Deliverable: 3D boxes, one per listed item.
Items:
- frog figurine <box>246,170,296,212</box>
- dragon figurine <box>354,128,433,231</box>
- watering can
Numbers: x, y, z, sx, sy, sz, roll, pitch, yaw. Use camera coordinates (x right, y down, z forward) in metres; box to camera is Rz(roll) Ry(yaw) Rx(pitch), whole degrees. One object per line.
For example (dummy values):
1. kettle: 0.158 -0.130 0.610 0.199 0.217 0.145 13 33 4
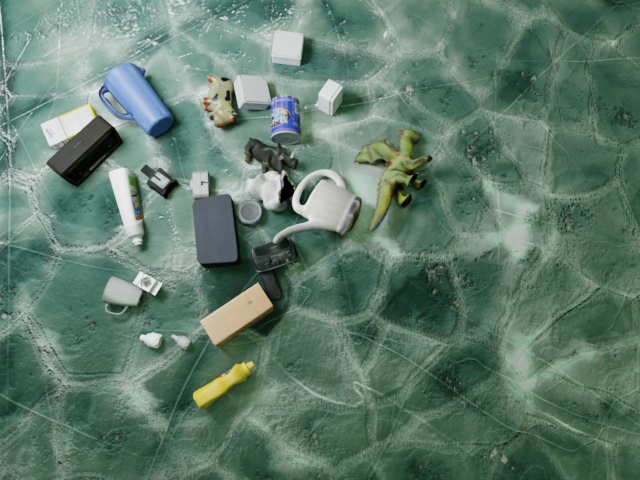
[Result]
1. frog figurine: -0.167 -0.161 1.718 0.159 0.123 0.138 -4 88 34
2. dragon figurine: 0.226 -0.236 1.766 0.245 0.119 0.414 38 73 25
3. watering can: 0.005 -0.084 1.672 0.225 0.102 0.355 26 59 4
